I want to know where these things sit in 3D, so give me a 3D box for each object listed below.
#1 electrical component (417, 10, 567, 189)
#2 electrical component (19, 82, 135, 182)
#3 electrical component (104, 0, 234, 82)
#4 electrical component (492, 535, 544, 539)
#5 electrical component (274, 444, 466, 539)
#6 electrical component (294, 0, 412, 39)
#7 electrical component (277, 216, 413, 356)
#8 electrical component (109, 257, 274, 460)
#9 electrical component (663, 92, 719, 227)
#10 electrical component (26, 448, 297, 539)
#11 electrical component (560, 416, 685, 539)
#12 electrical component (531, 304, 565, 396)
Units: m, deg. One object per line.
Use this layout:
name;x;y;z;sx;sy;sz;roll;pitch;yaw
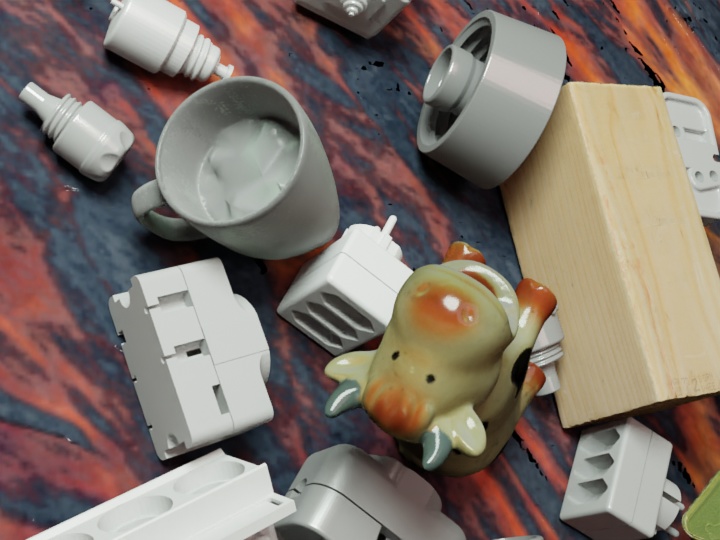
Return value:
electrical component;0.075;-0.113;0.685;0.060;0.108;0.108;23;61;-16
electrical component;-0.153;-0.077;0.574;0.061;0.035;0.035;38;57;-11
electrical component;-0.110;-0.130;0.617;0.078;0.040;0.040;27;60;-21
electrical component;0.089;0.188;0.617;0.044;0.044;0.065;-2;78;-32
electrical component;0.007;0.139;0.577;0.095;0.054;0.059;40;56;-13
electrical component;-0.002;-0.197;0.695;0.062;0.061;0.096;22;62;-23
electrical component;0.000;0.000;0.619;0.047;0.066;0.076;38;57;-14
electrical component;-0.085;0.045;0.559;0.056;0.050;0.089;-14;80;-34
electrical component;0.223;-0.073;0.786;0.054;0.059;0.095;5;69;-30
electrical component;-0.098;0.139;0.503;0.121;0.079;0.063;-21;105;-35
electrical component;0.177;0.143;0.684;0.077;0.047;0.065;33;58;-17
electrical component;0.109;0.048;0.681;0.048;0.048;0.062;-19;90;-35
